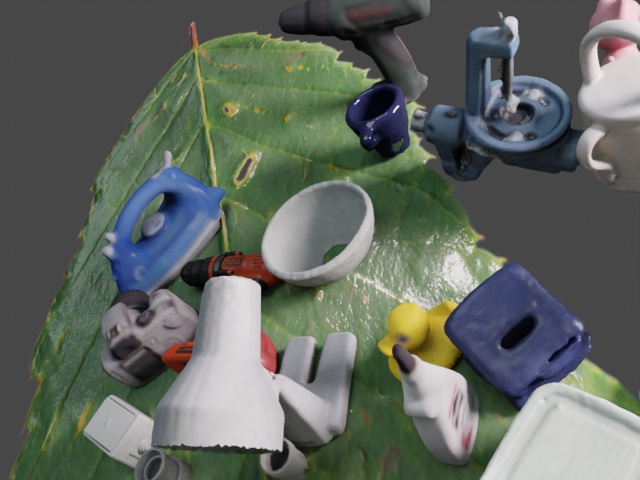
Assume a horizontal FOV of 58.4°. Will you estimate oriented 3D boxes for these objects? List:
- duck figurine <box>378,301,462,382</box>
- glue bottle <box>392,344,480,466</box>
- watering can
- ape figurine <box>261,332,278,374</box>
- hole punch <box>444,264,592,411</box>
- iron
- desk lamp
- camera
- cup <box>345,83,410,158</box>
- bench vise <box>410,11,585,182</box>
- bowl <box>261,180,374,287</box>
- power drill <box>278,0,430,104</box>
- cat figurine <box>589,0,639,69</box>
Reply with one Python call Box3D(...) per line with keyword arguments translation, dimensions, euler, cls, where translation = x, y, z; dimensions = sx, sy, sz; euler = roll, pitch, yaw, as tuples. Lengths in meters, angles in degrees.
Box3D(translation=(0.107, 0.098, 0.619), dimensions=(0.104, 0.086, 0.077), euler=(-42, 41, -3), cls="duck figurine")
Box3D(translation=(0.101, 0.140, 0.519), dimensions=(0.037, 0.174, 0.078), euler=(-6, 51, 32), cls="glue bottle")
Box3D(translation=(0.330, -0.155, 0.604), dimensions=(0.100, 0.195, 0.173), euler=(8, 59, 39), cls="watering can")
Box3D(translation=(-0.099, 0.146, 0.718), dimensions=(0.078, 0.092, 0.076), euler=(-41, 41, -3), cls="ape figurine")
Box3D(translation=(0.193, 0.093, 0.559), dimensions=(0.109, 0.091, 0.100), euler=(-42, 41, -4), cls="hole punch")
Box3D(translation=(-0.280, -0.018, 0.953), dimensions=(0.118, 0.142, 0.258), euler=(16, 64, 43), cls="iron")
Box3D(translation=(-0.063, 0.147, 0.599), dimensions=(0.117, 0.214, 0.203), euler=(-11, 48, 28), cls="desk lamp")
Box3D(translation=(-0.264, 0.120, 0.851), dimensions=(0.143, 0.101, 0.136), euler=(-38, 41, 0), cls="camera")
Box3D(translation=(0.094, -0.159, 0.850), dimensions=(0.091, 0.095, 0.118), euler=(-7, 50, 31), cls="cup")
Box3D(translation=(0.192, -0.154, 0.681), dimensions=(0.206, 0.220, 0.121), euler=(-10, 49, 28), cls="bench vise")
Box3D(translation=(0.007, 0.003, 0.783), dimensions=(0.167, 0.075, 0.167), euler=(-19, 45, 21), cls="bowl")
Box3D(translation=(0.075, -0.308, 0.909), dimensions=(0.229, 0.209, 0.075), euler=(-13, 48, 27), cls="power drill")
Box3D(translation=(0.369, -0.243, 0.713), dimensions=(0.067, 0.118, 0.128), euler=(1, 55, 36), cls="cat figurine")
